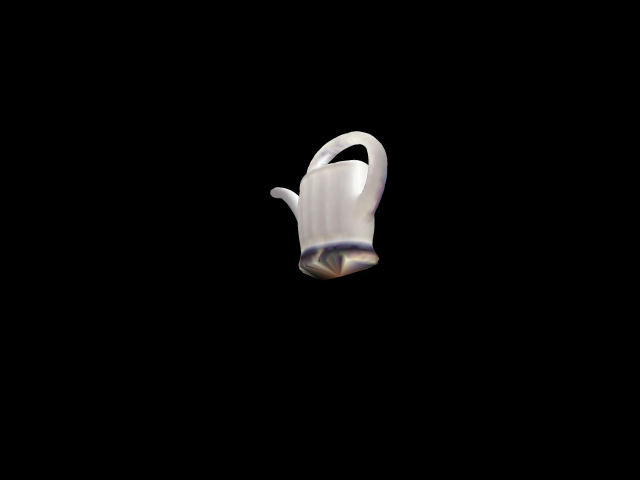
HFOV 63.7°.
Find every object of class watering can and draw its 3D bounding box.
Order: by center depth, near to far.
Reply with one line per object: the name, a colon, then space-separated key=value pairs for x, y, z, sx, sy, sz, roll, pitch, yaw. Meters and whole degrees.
watering can: x=0.003 y=-0.043 z=0.850 sx=0.104 sy=0.227 sz=0.344 roll=9 pitch=-17 yaw=-29
